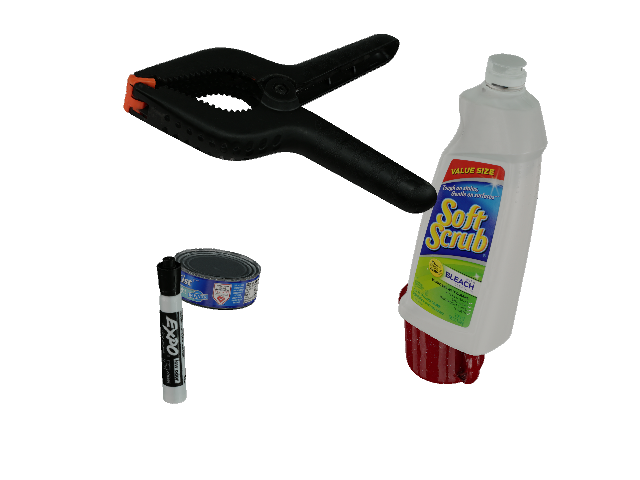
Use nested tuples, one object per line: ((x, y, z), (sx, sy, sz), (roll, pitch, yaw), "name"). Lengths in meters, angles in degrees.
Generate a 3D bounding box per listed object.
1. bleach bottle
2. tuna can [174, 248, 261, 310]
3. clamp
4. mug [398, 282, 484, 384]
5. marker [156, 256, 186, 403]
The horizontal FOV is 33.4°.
((0.127, -0.032, 0.876), (0.103, 0.251, 0.067), (29, 39, 35), "bleach bottle")
((-0.103, 0.037, 1.044), (0.086, 0.034, 0.086), (9, 17, -3), "tuna can")
((-0.024, -0.083, 0.718), (0.209, 0.164, 0.036), (-2, -39, -19), "clamp")
((0.131, 0.098, 1.078), (0.093, 0.081, 0.117), (-16, 38, -15), "mug")
((-0.116, 0.070, 0.829), (0.020, 0.121, 0.020), (0, 21, 0), "marker")
